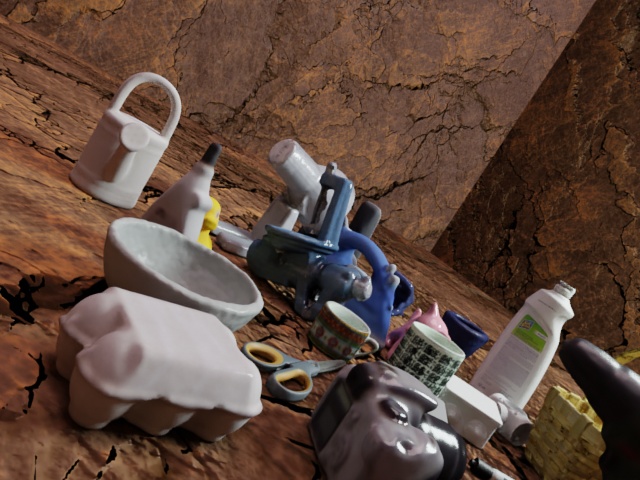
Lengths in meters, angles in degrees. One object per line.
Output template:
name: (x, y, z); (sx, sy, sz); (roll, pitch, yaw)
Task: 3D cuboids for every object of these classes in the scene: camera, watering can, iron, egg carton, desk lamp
camera: (0.076, 0.182, 0.517); (0.137, 0.101, 0.143); (29, 9, -19)
watering can: (-0.272, -0.149, 0.836); (0.101, 0.194, 0.172); (24, 12, -44)
iron: (0.069, 0.065, 1.008); (0.119, 0.141, 0.257); (24, 12, -42)
egg carton: (-0.117, 0.095, 0.430); (0.151, 0.069, 0.107); (24, 12, -42)
desk lamp: (-0.061, -0.062, 1.020); (0.204, 0.213, 0.117); (23, 12, -45)

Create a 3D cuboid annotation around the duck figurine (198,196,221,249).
duck figurine: (-0.179, -0.027, 0.836); (0.078, 0.086, 0.104); (26, 11, -35)

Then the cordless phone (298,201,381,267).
cordless phone: (0.037, -0.013, 1.185); (0.147, 0.185, 0.094); (36, 9, 23)

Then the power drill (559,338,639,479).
power drill: (0.306, 0.247, 0.600); (0.229, 0.208, 0.076); (34, 9, 15)

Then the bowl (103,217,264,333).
bowl: (-0.144, 0.051, 0.564); (0.167, 0.074, 0.167); (31, 9, -5)

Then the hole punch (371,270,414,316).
hole punch: (0.152, 0.104, 1.245); (0.108, 0.091, 0.101); (36, 9, 23)

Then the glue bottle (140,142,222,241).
glue bottle: (-0.161, -0.038, 0.671); (0.078, 0.173, 0.037); (36, 9, 25)

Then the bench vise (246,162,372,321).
bench vise: (0.011, 0.003, 0.890); (0.207, 0.219, 0.122); (33, 9, 9)

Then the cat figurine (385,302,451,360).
cat figurine: (0.162, 0.152, 0.926); (0.067, 0.117, 0.127); (31, 9, -9)

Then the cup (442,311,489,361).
cup: (0.262, 0.199, 1.088); (0.118, 0.095, 0.091); (26, 10, -33)
